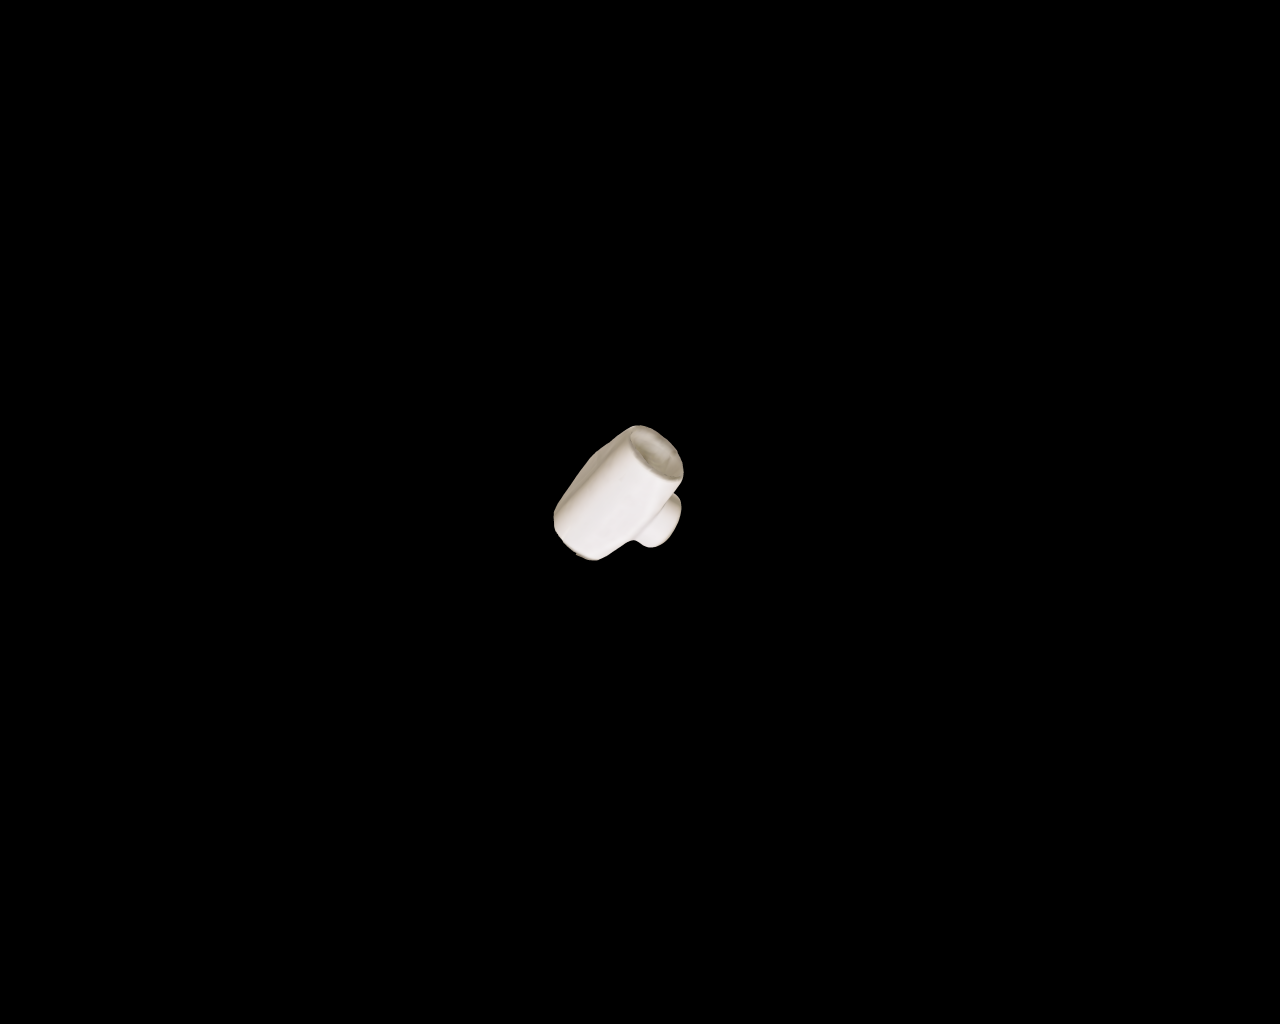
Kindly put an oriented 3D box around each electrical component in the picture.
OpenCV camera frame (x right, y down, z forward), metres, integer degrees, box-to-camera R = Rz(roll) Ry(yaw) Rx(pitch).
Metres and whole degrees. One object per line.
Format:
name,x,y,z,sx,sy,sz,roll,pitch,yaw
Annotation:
electrical component,0.001,-0.003,0.650,0.079,0.077,0.044,32,32,-22
